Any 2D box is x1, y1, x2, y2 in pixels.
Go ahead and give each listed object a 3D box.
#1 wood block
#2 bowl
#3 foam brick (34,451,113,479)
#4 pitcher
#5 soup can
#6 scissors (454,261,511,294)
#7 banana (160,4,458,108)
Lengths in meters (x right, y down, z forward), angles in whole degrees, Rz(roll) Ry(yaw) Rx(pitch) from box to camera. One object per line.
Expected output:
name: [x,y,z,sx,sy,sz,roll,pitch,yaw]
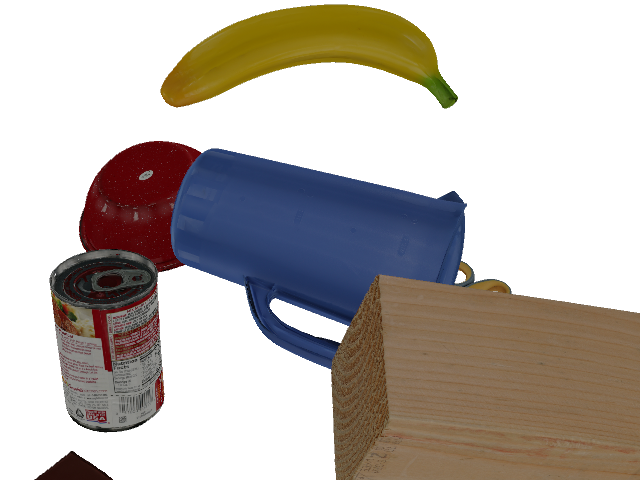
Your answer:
wood block: [0.117,0.092,0.579,0.206,0.091,0.090,9,-41,-13]
bowl: [-0.160,-0.045,1.019,0.162,0.162,0.055,0,-43,12]
foam brick: [-0.095,0.139,0.452,0.078,0.051,0.052,25,45,32]
pitcher: [-0.005,0.010,0.917,0.243,0.145,0.149,16,19,13]
soup can: [-0.138,0.066,0.701,0.068,0.102,0.068,1,30,-1]
scissors: [0.120,0.063,1.160,0.201,0.016,0.096,-10,40,-31]
banana: [-0.006,-0.121,0.692,0.197,0.069,0.037,-2,-26,-13]
